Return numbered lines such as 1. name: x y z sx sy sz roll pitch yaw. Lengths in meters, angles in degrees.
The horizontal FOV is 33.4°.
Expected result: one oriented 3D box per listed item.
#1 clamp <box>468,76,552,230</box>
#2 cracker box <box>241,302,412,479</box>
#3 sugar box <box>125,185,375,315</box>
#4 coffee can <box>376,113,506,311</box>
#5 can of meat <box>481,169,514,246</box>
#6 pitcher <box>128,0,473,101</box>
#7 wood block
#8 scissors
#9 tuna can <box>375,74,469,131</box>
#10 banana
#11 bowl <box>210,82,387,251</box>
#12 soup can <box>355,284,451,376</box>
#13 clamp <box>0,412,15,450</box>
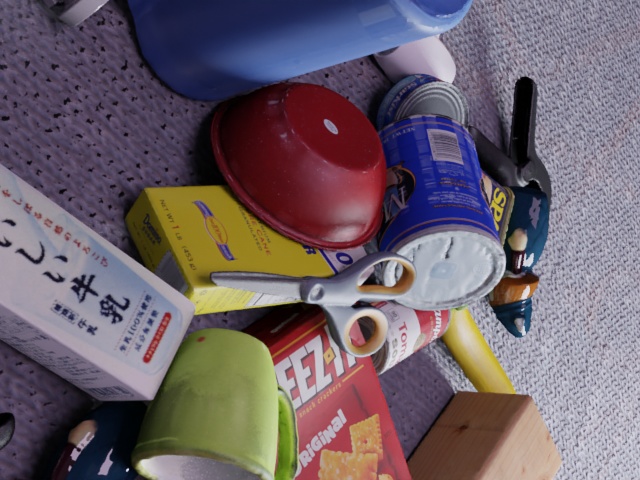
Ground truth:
1. clamp: 0.211 -0.083 1.124 0.120 0.039 0.171 -43 123 -22
2. cracker box: -0.012 0.172 0.852 0.163 0.072 0.213 -32 109 -43
3. sugar box: -0.049 0.003 0.808 0.175 0.048 0.093 -7 58 -40
4. coffee can: 0.095 -0.025 0.918 0.102 0.103 0.140 38 32 -38
5. can of meat: 0.135 -0.025 1.033 0.083 0.058 0.102 34 63 -37
6. pitcher: -0.006 -0.178 0.761 0.149 0.243 0.145 -47 120 -36
7. wood block: 0.129 0.241 0.981 0.205 0.091 0.090 -46 119 -37
8. scissors: -0.004 0.054 0.793 0.201 0.016 0.096 -10 117 -40
9. tuna can: 0.094 -0.110 0.987 0.086 0.034 0.086 -13 119 -26
10. banana: 0.146 0.107 1.031 0.037 0.070 0.197 -31 129 3
11. bowl: -0.003 -0.071 0.836 0.162 0.055 0.162 23 41 -22
12. soup can: 0.060 0.073 0.933 0.102 0.069 0.068 -23 104 -49
13. clamp: -0.280 0.156 0.598 0.164 0.036 0.210 43 58 -35
